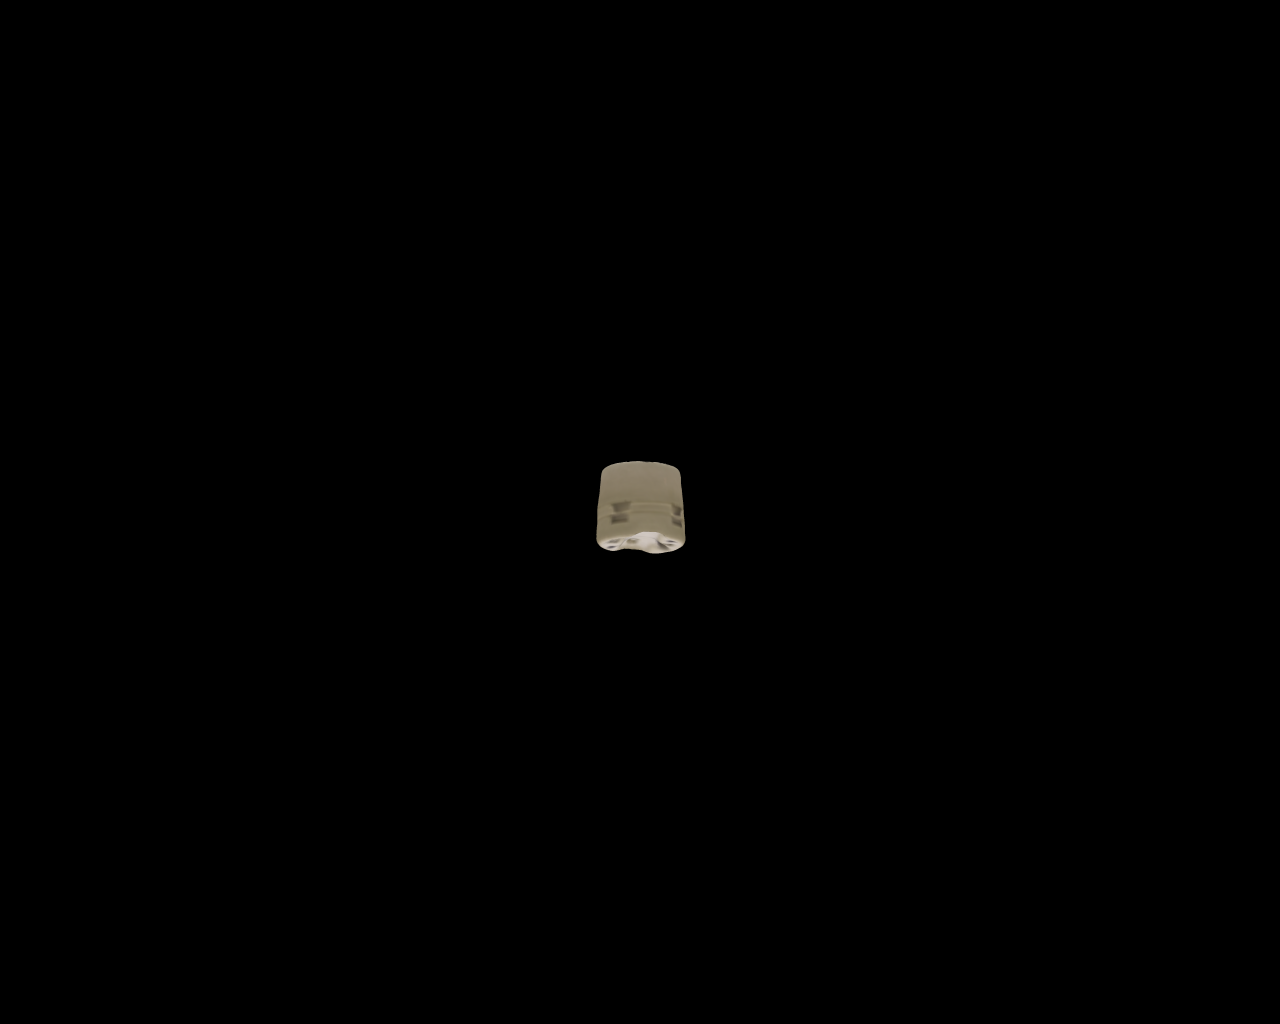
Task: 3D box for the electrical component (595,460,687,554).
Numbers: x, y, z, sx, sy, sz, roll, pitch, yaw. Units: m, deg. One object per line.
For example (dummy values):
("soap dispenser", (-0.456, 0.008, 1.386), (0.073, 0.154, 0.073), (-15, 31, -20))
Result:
("electrical component", (0.001, -0.003, 0.650), (0.055, 0.047, 0.055), (0, -13, 0))
